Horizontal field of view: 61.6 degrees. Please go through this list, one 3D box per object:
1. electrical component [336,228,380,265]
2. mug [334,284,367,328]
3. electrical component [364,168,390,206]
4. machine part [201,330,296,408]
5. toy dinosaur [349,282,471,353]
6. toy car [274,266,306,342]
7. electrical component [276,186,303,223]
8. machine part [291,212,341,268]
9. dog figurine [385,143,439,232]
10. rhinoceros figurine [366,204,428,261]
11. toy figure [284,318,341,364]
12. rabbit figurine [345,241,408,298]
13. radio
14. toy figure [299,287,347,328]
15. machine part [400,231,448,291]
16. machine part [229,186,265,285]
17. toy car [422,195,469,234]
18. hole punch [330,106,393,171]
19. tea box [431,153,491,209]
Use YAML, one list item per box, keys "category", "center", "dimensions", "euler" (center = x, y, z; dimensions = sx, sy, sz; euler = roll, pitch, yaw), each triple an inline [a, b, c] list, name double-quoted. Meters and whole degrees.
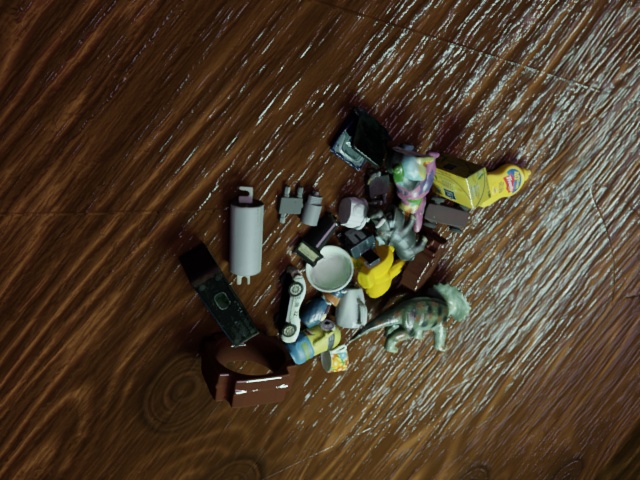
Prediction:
- category: "electrical component"
  center: [0.103, 0.012, 1.368]
  dimensions: [0.075, 0.119, 0.047]
  euler: [-31, 135, -6]
- category: "mug"
  center: [0.087, 0.177, 1.445]
  dimensions: [0.081, 0.110, 0.107]
  euler: [-5, 102, -27]
- category: "electrical component"
  center: [0.146, -0.134, 1.378]
  dimensions: [0.078, 0.045, 0.102]
  euler: [-10, 115, -22]
- category: "machine part"
  center: [-0.175, 0.308, 1.299]
  dimensions: [0.201, 0.202, 0.087]
  euler: [0, 112, -28]
- category: "toy dinosaur"
  center: [0.270, 0.206, 1.495]
  dimensions: [0.404, 0.131, 0.192]
  euler: [3, 106, -38]
- category: "toy car"
  center: [-0.075, 0.163, 1.369]
  dimensions: [0.056, 0.074, 0.201]
  euler: [2, 110, -24]
- category: "electrical component"
  center: [-0.071, -0.085, 1.298]
  dimensions: [0.063, 0.021, 0.094]
  euler: [2, 109, -29]
- category: "machine part"
  center: [-0.003, -0.004, 1.344]
  dimensions: [0.084, 0.039, 0.139]
  euler: [35, 88, 1]
- category: "dog figurine"
  center: [0.225, -0.125, 1.367]
  dimensions: [0.191, 0.109, 0.219]
  euler: [-30, 131, -57]
- category: "rhinoceros figurine"
  center: [0.186, -0.024, 1.339]
  dimensions: [0.112, 0.073, 0.190]
  euler: [-45, 125, -1]
- category: "toy figure"
  center: [-0.029, 0.275, 1.437]
  dimensions: [0.180, 0.082, 0.089]
  euler: [-30, 140, -22]
- category: "rabbit figurine"
  center: [0.152, 0.079, 1.447]
  dimensions: [0.162, 0.122, 0.173]
  euler: [-36, 137, -22]
- category: "radio"
  center: [-0.230, 0.131, 1.240]
  dimensions: [0.073, 0.131, 0.229]
  euler: [-33, 122, -10]
- category: "toy figure"
  center: [0.010, 0.163, 1.420]
  dimensions: [0.154, 0.058, 0.064]
  euler: [-44, 90, -4]
- category: "machine part"
  center: [0.288, 0.060, 1.475]
  dimensions: [0.179, 0.056, 0.179]
  euler: [-49, 160, -25]
- category: "machine part"
  center: [-0.171, -0.007, 1.246]
  dimensions: [0.079, 0.079, 0.243]
  euler: [-4, 111, -26]
- category: "toy car"
  center: [0.348, -0.071, 1.491]
  dimensions: [0.202, 0.053, 0.089]
  euler: [6, 106, -43]
- category: "hole punch"
  center: [0.098, -0.237, 1.298]
  dimensions: [0.142, 0.092, 0.116]
  euler: [31, 66, -31]
- category: "tea box"
  center: [0.359, -0.157, 1.405]
  dimensions: [0.068, 0.170, 0.098]
  euler: [-31, 120, -15]
